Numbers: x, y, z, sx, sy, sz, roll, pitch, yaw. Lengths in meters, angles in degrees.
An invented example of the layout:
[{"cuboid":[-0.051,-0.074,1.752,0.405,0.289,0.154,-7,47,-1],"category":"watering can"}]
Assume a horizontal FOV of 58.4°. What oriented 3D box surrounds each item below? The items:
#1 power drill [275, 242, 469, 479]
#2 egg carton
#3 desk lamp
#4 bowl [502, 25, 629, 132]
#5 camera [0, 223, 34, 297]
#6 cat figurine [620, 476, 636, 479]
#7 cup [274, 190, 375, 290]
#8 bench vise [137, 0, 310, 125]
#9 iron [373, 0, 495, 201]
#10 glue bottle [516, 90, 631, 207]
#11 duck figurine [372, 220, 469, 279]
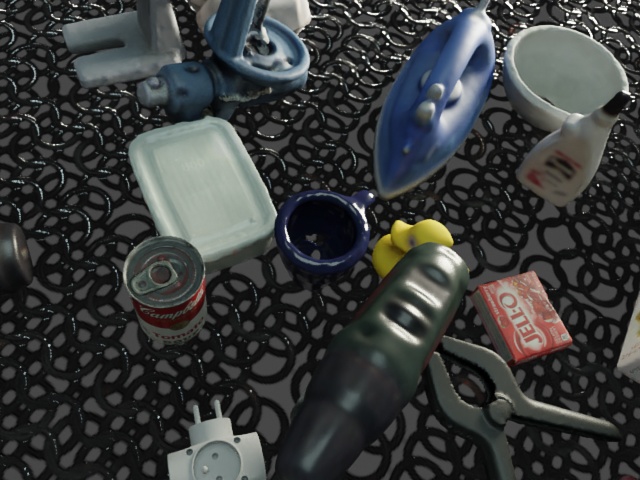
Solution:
[{"cuboid":[0.034,0.113,0.462,0.075,0.208,0.230,34,61,9],"category":"power drill"},{"cuboid":[-0.092,-0.308,0.749,0.150,0.069,0.107,-16,65,-18],"category":"egg carton"},{"cuboid":[-0.194,-0.292,0.640,0.203,0.213,0.118,-20,67,-19],"category":"desk lamp"},{"cuboid":[0.310,-0.200,0.759,0.167,0.075,0.167,4,61,-8],"category":"bowl"},{"cuboid":[-0.332,0.037,0.501,0.137,0.101,0.143,-13,65,-16],"category":"camera"},{"cuboid":[0.329,0.229,0.503,0.067,0.118,0.127,-16,65,-17],"category":"cat figurine"},{"cuboid":[0.005,0.002,0.583,0.091,0.095,0.118,43,63,14],"category":"cup"},{"cuboid":[-0.087,-0.201,0.605,0.121,0.220,0.208,34,62,10],"category":"bench vise"},{"cuboid":[0.141,-0.176,0.677,0.118,0.141,0.258,26,60,5],"category":"iron"},{"cuboid":[0.293,-0.108,0.649,0.078,0.173,0.037,33,61,9],"category":"glue bottle"},{"cuboid":[0.112,0.014,0.600,0.104,0.086,0.077,25,60,4],"category":"duck figurine"}]
